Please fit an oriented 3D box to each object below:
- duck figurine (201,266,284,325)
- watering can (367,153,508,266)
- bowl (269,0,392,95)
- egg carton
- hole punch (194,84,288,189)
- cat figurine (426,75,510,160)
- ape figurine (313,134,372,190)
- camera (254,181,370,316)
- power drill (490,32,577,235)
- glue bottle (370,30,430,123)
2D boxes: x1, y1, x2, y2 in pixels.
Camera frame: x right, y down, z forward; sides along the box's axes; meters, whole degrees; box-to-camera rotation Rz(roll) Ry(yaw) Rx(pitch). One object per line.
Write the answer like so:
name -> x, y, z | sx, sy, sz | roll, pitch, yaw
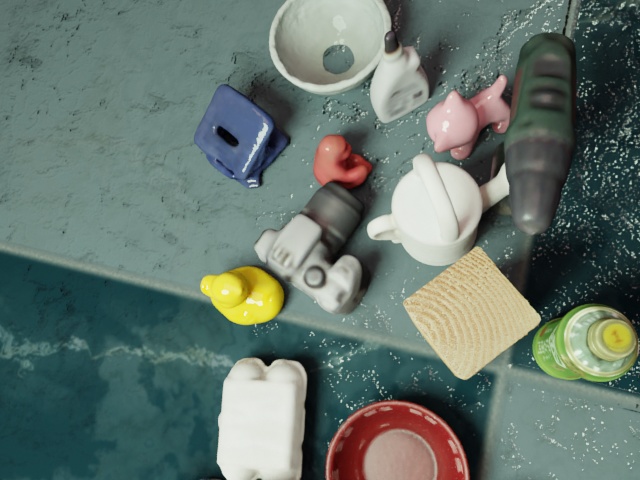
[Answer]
duck figurine -> -0.102, 0.067, 0.730 | 0.104, 0.086, 0.077 | 11, 80, 14
watering can -> 0.139, -0.041, 0.650 | 0.173, 0.194, 0.100 | -40, 73, 1
bowl -> 0.018, -0.267, 0.789 | 0.167, 0.075, 0.167 | -3, 77, 11
egg carton -> -0.069, 0.221, 0.697 | 0.107, 0.069, 0.150 | 0, 77, 11
hole punch -> -0.112, -0.139, 0.777 | 0.108, 0.091, 0.101 | 39, 87, 17
cat figurine -> 0.181, -0.154, 0.707 | 0.128, 0.118, 0.067 | -37, 73, 1
ape figurine -> 0.022, -0.107, 0.742 | 0.076, 0.092, 0.078 | -23, 74, 6
camera -> 0.007, 0.003, 0.715 | 0.143, 0.101, 0.137 | 35, 86, 17
power drill -> 0.235, -0.095, 0.635 | 0.075, 0.209, 0.230 | 7, 79, 13
glue bottle -> 0.095, -0.207, 0.708 | 0.078, 0.173, 0.037 | -27, 73, 5
